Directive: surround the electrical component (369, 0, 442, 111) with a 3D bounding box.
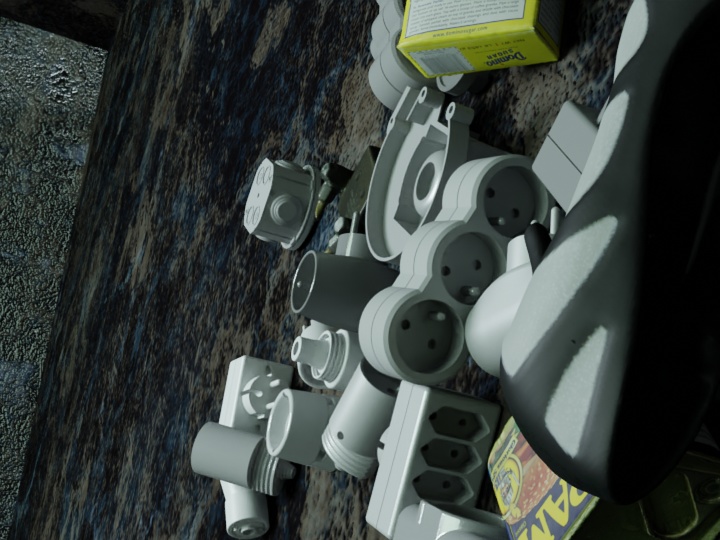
[{"bbox_3d":[0.032,-0.172,0.803,0.073,0.052,0.138,134,145,-52],"label":"electrical component"}]

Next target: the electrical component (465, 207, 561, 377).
[{"bbox_3d":[0.091,0.007,0.537,0.077,0.043,0.079,143,138,-59],"label":"electrical component"}]

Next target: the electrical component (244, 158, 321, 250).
[{"bbox_3d":[-0.071,-0.062,0.992,0.080,0.051,0.080,-165,90,-69],"label":"electrical component"}]

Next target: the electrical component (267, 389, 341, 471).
[{"bbox_3d":[-0.038,0.116,0.787,0.055,0.047,0.055,-165,90,-69],"label":"electrical component"}]

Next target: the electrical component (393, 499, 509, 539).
[{"bbox_3d":[0.053,0.148,0.521,0.095,0.054,0.059,-178,103,-69],"label":"electrical component"}]

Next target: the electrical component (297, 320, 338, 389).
[{"bbox_3d":[-0.028,0.062,0.814,0.046,0.040,0.040,-106,36,-65],"label":"electrical component"}]

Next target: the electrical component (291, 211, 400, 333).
[{"bbox_3d":[0.000,0.000,0.729,0.043,0.077,0.079,157,126,-65],"label":"electrical component"}]

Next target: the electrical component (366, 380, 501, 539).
[{"bbox_3d":[0.034,0.106,0.610,0.076,0.047,0.083,-172,97,-70],"label":"electrical component"}]

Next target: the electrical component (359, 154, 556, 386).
[{"bbox_3d":[0.047,-0.002,0.602,0.138,0.052,0.074,-57,18,-10],"label":"electrical component"}]

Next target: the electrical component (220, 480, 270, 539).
[{"bbox_3d":[-0.095,0.189,0.892,0.044,0.044,0.065,-57,31,39],"label":"electrical component"}]

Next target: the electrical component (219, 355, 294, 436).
[{"bbox_3d":[-0.082,0.108,0.905,0.077,0.047,0.065,152,130,-63],"label":"electrical component"}]

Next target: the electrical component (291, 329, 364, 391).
[{"bbox_3d":[-0.016,0.061,0.748,0.043,0.062,0.043,-164,90,-70],"label":"electrical component"}]

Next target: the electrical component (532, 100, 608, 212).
[{"bbox_3d":[0.125,-0.060,0.493,0.065,0.047,0.076,-111,41,-58],"label":"electrical component"}]

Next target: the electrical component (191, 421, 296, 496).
[{"bbox_3d":[-0.090,0.152,0.863,0.043,0.081,0.043,12,-90,-71],"label":"electrical component"}]

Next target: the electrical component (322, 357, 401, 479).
[{"bbox_3d":[0.004,0.099,0.697,0.043,0.043,0.081,-106,37,-54],"label":"electrical component"}]
